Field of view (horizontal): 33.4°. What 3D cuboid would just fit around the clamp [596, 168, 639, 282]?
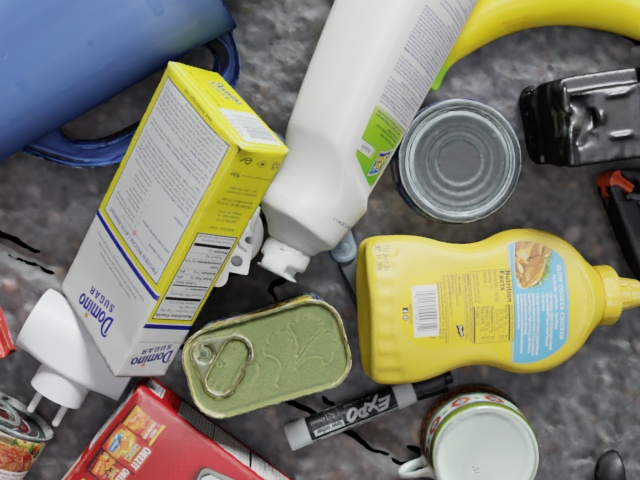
[{"bbox_3d":[0.275,0.024,0.730,0.210,0.036,0.164,27,87,-5],"label":"clamp"}]

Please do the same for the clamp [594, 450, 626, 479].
[{"bbox_3d":[0.211,0.230,0.737,0.120,0.039,0.171,31,91,-3],"label":"clamp"}]

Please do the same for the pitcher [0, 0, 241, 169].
[{"bbox_3d":[-0.177,-0.119,0.667,0.243,0.145,0.149,-33,74,3],"label":"pitcher"}]

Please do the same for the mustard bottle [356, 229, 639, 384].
[{"bbox_3d":[0.122,0.041,0.709,0.191,0.058,0.096,-3,91,-9],"label":"mustard bottle"}]

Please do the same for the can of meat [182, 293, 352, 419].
[{"bbox_3d":[-0.035,0.072,0.696,0.102,0.084,0.057,-16,93,-2],"label":"can of meat"}]

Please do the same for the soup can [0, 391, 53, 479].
[{"bbox_3d":[-0.231,0.155,0.700,0.068,0.068,0.102,31,91,-4],"label":"soup can"}]

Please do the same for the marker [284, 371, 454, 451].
[{"bbox_3d":[0.034,0.115,0.734,0.121,0.020,0.020,-21,94,-1],"label":"marker"}]

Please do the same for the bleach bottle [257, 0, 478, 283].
[{"bbox_3d":[0.025,-0.093,0.668,0.068,0.102,0.251,27,90,29],"label":"bleach bottle"}]

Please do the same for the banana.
[{"bbox_3d":[0.163,-0.149,0.721,0.198,0.037,0.069,-7,115,0],"label":"banana"}]

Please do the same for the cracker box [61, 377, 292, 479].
[{"bbox_3d":[-0.082,0.218,0.709,0.213,0.072,0.164,38,91,-5],"label":"cracker box"}]

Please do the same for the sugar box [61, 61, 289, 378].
[{"bbox_3d":[-0.094,-0.010,0.661,0.048,0.093,0.176,4,125,-43],"label":"sugar box"}]

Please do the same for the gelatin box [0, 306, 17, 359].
[{"bbox_3d":[-0.258,0.056,0.713,0.089,0.030,0.073,-19,92,-1],"label":"gelatin box"}]

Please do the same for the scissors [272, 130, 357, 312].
[{"bbox_3d":[-0.005,0.001,0.729,0.096,0.016,0.202,-6,93,-1],"label":"scissors"}]

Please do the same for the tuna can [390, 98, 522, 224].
[{"bbox_3d":[0.092,-0.053,0.721,0.086,0.034,0.086,0,93,-2],"label":"tuna can"}]
